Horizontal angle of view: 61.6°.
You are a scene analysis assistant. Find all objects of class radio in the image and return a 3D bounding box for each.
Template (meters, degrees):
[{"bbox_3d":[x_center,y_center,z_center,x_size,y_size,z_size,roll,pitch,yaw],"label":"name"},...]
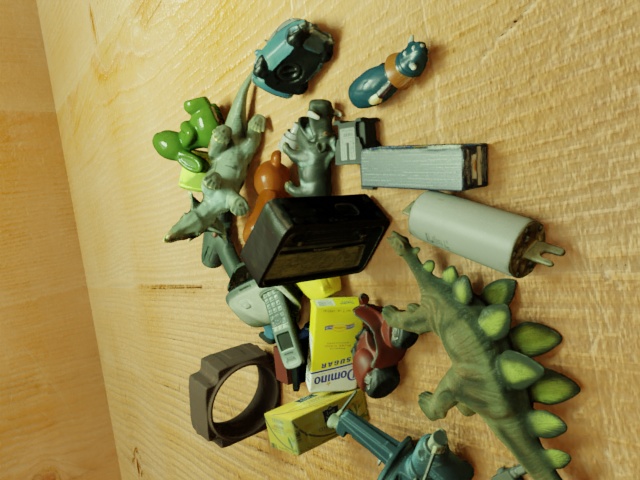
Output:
[{"bbox_3d":[-0.002,-0.003,0.868,0.073,0.229,0.131,52,131,31],"label":"radio"}]

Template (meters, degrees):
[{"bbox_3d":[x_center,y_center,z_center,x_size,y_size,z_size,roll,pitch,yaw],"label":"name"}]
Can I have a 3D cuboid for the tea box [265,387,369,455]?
[{"bbox_3d":[-0.004,0.329,0.999,0.098,0.169,0.068,-12,90,52],"label":"tea box"}]

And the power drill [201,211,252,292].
[{"bbox_3d":[-0.219,0.010,1.284,0.207,0.086,0.231,49,133,28],"label":"power drill"}]

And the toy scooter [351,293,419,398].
[{"bbox_3d":[0.093,0.169,0.911,0.135,0.075,0.183,50,134,41],"label":"toy scooter"}]

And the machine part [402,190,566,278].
[{"bbox_3d":[0.203,-0.012,0.715,0.244,0.079,0.079,26,119,46],"label":"machine part"}]

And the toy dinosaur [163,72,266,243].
[{"bbox_3d":[-0.205,-0.160,1.170,0.192,0.131,0.404,-11,58,64],"label":"toy dinosaur"}]

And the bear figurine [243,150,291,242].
[{"bbox_3d":[-0.080,-0.065,1.058,0.120,0.132,0.196,-43,28,54],"label":"bear figurine"}]

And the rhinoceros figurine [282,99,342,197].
[{"bbox_3d":[-0.010,-0.156,0.967,0.112,0.073,0.190,26,119,49],"label":"rhinoceros figurine"}]

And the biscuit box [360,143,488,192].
[{"bbox_3d":[0.144,-0.108,0.785,0.203,0.059,0.062,11,109,51],"label":"biscuit box"}]

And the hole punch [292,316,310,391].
[{"bbox_3d":[-0.014,0.229,1.072,0.116,0.092,0.142,-108,13,-76],"label":"hole punch"}]

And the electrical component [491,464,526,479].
[{"bbox_3d":[0.273,0.352,0.759,0.063,0.021,0.094,60,140,25],"label":"electrical component"}]

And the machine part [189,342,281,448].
[{"bbox_3d":[-0.189,0.351,1.223,0.087,0.201,0.201,18,112,48],"label":"machine part"}]

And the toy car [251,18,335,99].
[{"bbox_3d":[-0.052,-0.338,0.959,0.161,0.109,0.103,-38,51,41],"label":"toy car"}]

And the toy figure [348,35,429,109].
[{"bbox_3d":[0.106,-0.247,0.805,0.154,0.058,0.064,-19,88,49],"label":"toy figure"}]

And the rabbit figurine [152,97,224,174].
[{"bbox_3d":[-0.301,-0.231,1.259,0.121,0.170,0.159,-64,-49,-81],"label":"rabbit figurine"}]

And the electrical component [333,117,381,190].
[{"bbox_3d":[0.064,-0.142,0.896,0.075,0.048,0.119,12,106,52],"label":"electrical component"}]

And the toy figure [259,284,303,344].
[{"bbox_3d":[-0.079,0.134,1.127,0.089,0.082,0.180,20,108,29],"label":"toy figure"}]

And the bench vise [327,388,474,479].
[{"bbox_3d":[0.115,0.348,0.871,0.241,0.129,0.223,31,144,24],"label":"bench vise"}]

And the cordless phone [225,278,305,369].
[{"bbox_3d":[-0.093,0.160,1.018,0.147,0.088,0.184,-27,72,34],"label":"cordless phone"}]

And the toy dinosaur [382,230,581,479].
[{"bbox_3d":[0.224,0.178,0.718,0.198,0.105,0.471,-45,68,44],"label":"toy dinosaur"}]
